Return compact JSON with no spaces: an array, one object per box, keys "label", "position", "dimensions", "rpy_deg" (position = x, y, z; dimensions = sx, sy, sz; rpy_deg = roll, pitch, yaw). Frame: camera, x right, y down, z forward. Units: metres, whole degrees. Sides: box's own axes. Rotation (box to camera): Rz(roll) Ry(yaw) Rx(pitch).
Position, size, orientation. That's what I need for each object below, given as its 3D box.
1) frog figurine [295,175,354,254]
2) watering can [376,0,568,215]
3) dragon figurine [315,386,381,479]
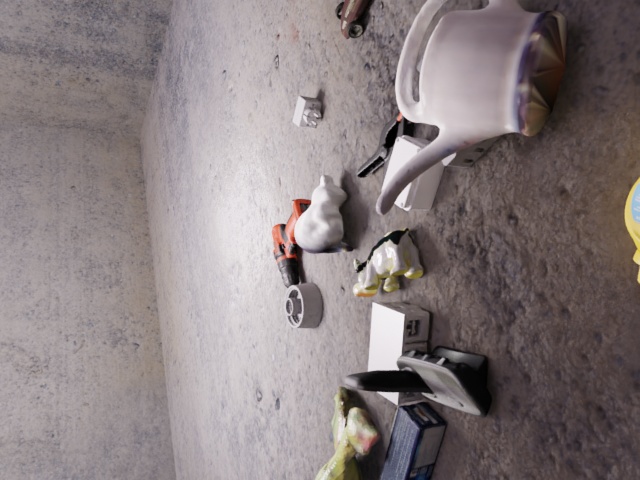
[{"label":"frog figurine","position":[0.003,-0.054,1.082],"dimensions":[0.138,0.123,0.158],"rpy_deg":[-143,46,-78]},{"label":"watering can","position":[0.195,-0.183,0.688],"dimensions":[0.225,0.104,0.346],"rpy_deg":[17,97,37]},{"label":"dragon figurine","position":[0.041,0.419,1.019],"dimensions":[0.403,0.122,0.247],"rpy_deg":[117,166,-64]}]
